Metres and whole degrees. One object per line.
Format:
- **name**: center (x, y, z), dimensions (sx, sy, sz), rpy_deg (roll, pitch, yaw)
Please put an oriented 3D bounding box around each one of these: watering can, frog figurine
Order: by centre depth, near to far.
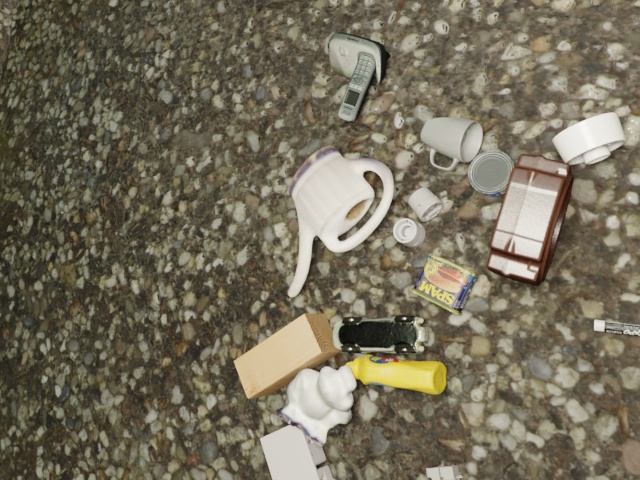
- **frog figurine**: center (0.010, 0.306, 1.028), dimensions (0.139, 0.158, 0.122), rpy_deg (38, 9, 27)
- **watering can**: center (0.003, -0.056, 1.120), dimensions (0.344, 0.228, 0.103), rpy_deg (-45, -29, 14)
